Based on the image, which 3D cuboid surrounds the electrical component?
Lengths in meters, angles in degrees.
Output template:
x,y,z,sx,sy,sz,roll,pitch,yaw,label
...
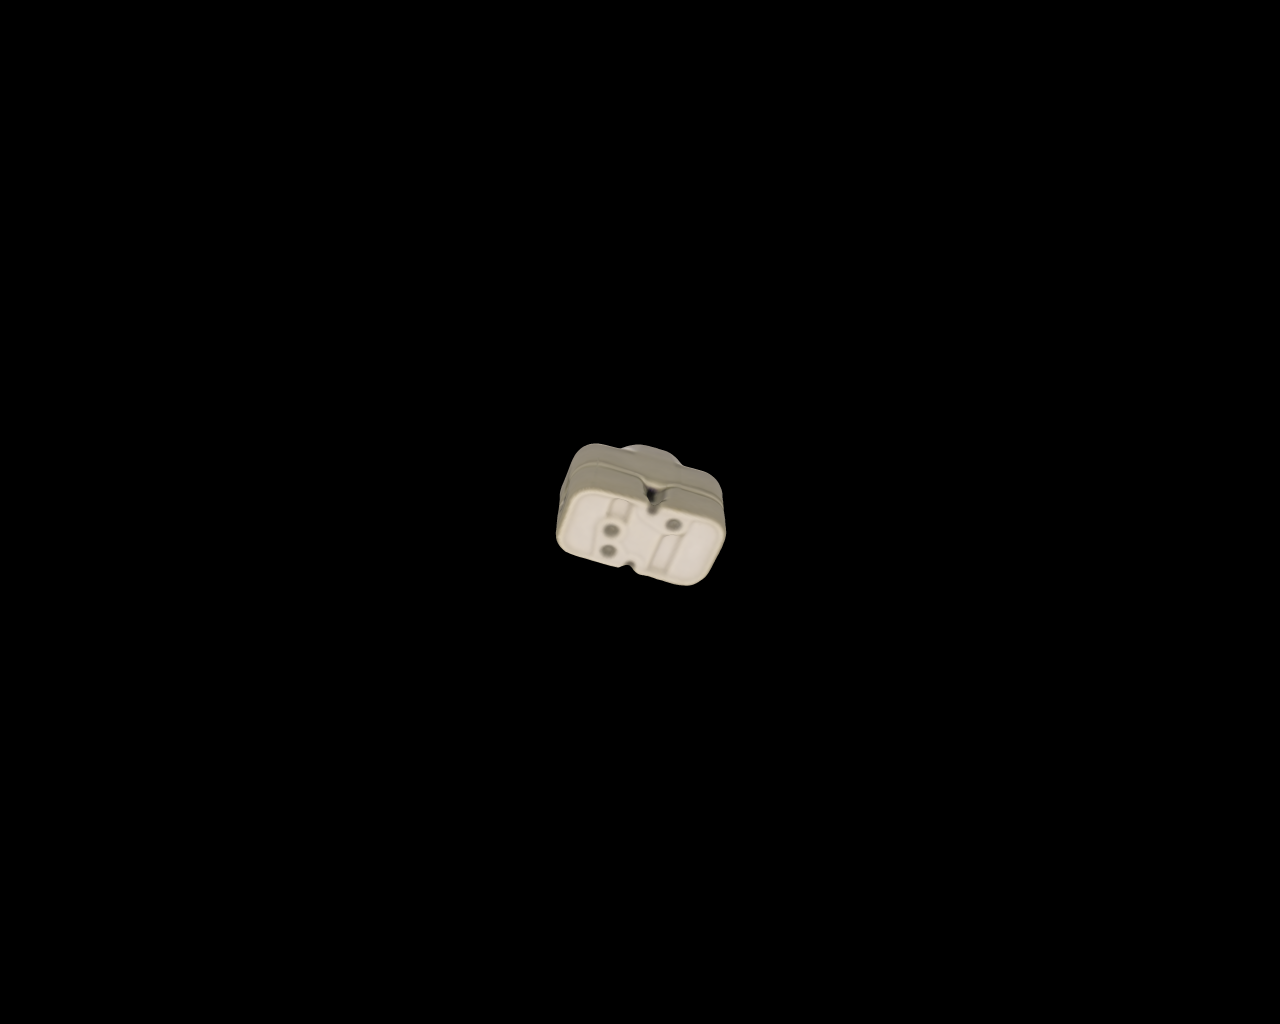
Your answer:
x,y,z,sx,sy,sz,roll,pitch,yaw,label
0.001,-0.003,0.650,0.095,0.053,0.059,15,36,-11,electrical component
